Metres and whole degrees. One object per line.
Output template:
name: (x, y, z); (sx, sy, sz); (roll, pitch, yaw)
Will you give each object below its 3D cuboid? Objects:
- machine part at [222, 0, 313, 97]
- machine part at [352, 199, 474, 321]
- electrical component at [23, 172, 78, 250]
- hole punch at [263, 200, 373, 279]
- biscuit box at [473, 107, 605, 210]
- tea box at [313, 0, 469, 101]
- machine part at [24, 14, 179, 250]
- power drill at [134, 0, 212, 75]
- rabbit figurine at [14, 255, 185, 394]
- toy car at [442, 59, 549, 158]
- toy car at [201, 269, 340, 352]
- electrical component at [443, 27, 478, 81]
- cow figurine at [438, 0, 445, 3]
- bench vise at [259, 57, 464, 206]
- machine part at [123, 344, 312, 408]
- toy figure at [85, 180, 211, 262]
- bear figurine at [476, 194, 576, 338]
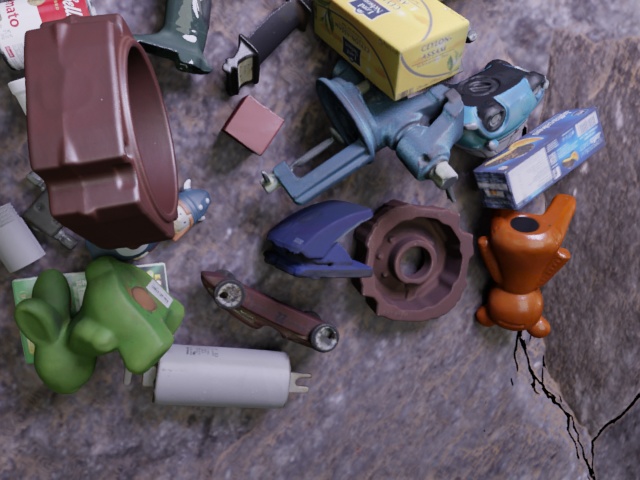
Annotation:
machine part: (-0.066, -0.235, 0.644); (0.039, 0.084, 0.139); (39, 80, 7)
machine part: (0.127, 0.029, 0.752); (0.179, 0.056, 0.179); (-3, 103, -15)
electrical component: (-0.317, -0.036, 0.638); (0.063, 0.021, 0.094); (-46, 109, -2)
hole punch: (-0.001, -0.002, 0.676); (0.116, 0.142, 0.092); (-3, 104, -28)
biscuit box: (0.307, -0.115, 0.744); (0.203, 0.063, 0.059); (-33, 111, -22)
tea box: (0.075, -0.244, 0.618); (0.098, 0.170, 0.068); (-29, 148, -19)
machine part: (-0.206, -0.102, 0.541); (0.087, 0.201, 0.201); (-8, 76, -4)
power drill: (-0.174, -0.302, 0.600); (0.232, 0.086, 0.207); (14, 90, -20)
rabbit figurine: (-0.269, 0.109, 0.617); (0.170, 0.121, 0.159); (-39, 113, 9)
toy car: (0.224, -0.168, 0.723); (0.162, 0.109, 0.102); (-32, 134, -19)
toy car: (-0.065, 0.094, 0.696); (0.202, 0.089, 0.053); (27, 90, -19)
electrical component: (0.156, -0.249, 0.709); (0.102, 0.045, 0.078); (-17, 104, -11)
cow figurine: (0.180, -0.347, 0.654); (0.195, 0.127, 0.085); (-27, 110, -6)
bench vise: (0.044, -0.111, 0.644); (0.241, 0.128, 0.224); (-33, 76, -2)
machine part: (-0.128, 0.178, 0.703); (0.243, 0.079, 0.079); (8, 99, -15)
toy figure: (-0.203, -0.018, 0.656); (0.154, 0.058, 0.064); (-25, 147, -9)
bear figurine: (0.294, 0.040, 0.780); (0.132, 0.120, 0.195); (-58, 147, -40)
